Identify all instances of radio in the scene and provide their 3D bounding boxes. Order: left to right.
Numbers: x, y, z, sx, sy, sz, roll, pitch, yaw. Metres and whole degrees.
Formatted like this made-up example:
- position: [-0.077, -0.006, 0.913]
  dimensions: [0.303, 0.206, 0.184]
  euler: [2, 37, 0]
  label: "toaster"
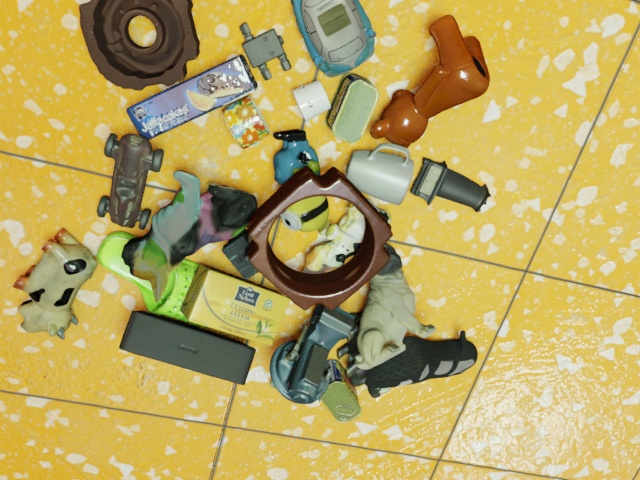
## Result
- position: [-0.243, 0.196, 0.991]
  dimensions: [0.229, 0.131, 0.073]
  euler: [22, 78, -13]
  label: "radio"

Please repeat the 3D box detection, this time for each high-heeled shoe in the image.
- position: [0.203, 0.254, 1.065]
  dimensions: [0.249, 0.086, 0.145]
  euler: [-21, 138, -9]
  label: "high-heeled shoe"

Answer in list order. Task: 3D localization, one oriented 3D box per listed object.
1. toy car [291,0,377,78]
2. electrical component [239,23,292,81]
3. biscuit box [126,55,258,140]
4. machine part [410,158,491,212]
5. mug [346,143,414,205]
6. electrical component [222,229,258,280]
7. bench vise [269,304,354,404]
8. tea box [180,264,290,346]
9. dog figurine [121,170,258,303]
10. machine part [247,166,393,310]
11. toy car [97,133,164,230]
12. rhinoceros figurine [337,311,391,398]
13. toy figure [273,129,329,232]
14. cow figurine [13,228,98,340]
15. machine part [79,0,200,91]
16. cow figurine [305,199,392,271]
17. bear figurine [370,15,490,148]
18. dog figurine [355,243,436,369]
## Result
- position: [0.022, -0.328, 0.811]
  dimensions: [0.109, 0.103, 0.161]
  euler: [-25, 115, 5]
  label: "toy car"
- position: [-0.088, -0.305, 0.854]
  dimensions: [0.063, 0.021, 0.094]
  euler: [-25, 112, 6]
  label: "electrical component"
- position: [-0.203, -0.226, 0.857]
  dimensions: [0.203, 0.063, 0.059]
  euler: [-24, 111, 6]
  label: "biscuit box"
- position: [0.236, -0.093, 0.964]
  dimensions: [0.139, 0.039, 0.084]
  euler: [17, 102, -9]
  label: "machine part"
- position: [0.100, -0.118, 0.911]
  dimensions: [0.107, 0.081, 0.109]
  euler: [14, 144, -2]
  label: "mug"
- position: [-0.131, 0.028, 0.941]
  dimensions: [0.048, 0.119, 0.074]
  euler: [-34, 114, 10]
  label: "electrical component"
- position: [-0.033, 0.216, 1.019]
  dimensions: [0.129, 0.224, 0.240]
  euler: [20, 142, -18]
  label: "bench vise"
- position: [-0.152, 0.117, 0.970]
  dimensions: [0.169, 0.068, 0.098]
  euler: [22, 88, -28]
  label: "tea box"
- position: [-0.219, 0.000, 0.900]
  dimensions: [0.191, 0.109, 0.219]
  euler: [18, 96, -21]
  label: "dog figurine"
- position: [-0.002, -0.003, 0.871]
  dimensions: [0.201, 0.087, 0.201]
  euler: [-41, 111, 12]
  label: "machine part"
- position: [-0.318, -0.088, 0.889]
  dimensions: [0.089, 0.053, 0.202]
  euler: [17, 131, -15]
  label: "toy car"
- position: [0.094, 0.227, 1.074]
  dimensions: [0.112, 0.073, 0.190]
  euler: [-12, 110, -14]
  label: "rhinoceros figurine"
- position: [-0.032, -0.098, 0.917]
  dimensions: [0.089, 0.082, 0.180]
  euler: [-5, 111, -1]
  label: "toy figure"
- position: [-0.472, 0.091, 0.964]
  dimensions: [0.127, 0.085, 0.195]
  euler: [39, 105, -12]
  label: "cow figurine"
- position: [-0.270, -0.317, 0.817]
  dimensions: [0.179, 0.056, 0.179]
  euler: [-1, 114, -3]
  label: "machine part"
- position: [0.049, -0.002, 0.966]
  dimensions: [0.098, 0.068, 0.167]
  euler: [35, 98, -24]
  label: "cow figurine"
- position: [0.170, -0.239, 0.868]
  dimensions: [0.120, 0.132, 0.196]
  euler: [10, 151, -44]
  label: "bear figurine"
- position: [0.102, 0.118, 0.983]
  dimensions: [0.172, 0.121, 0.190]
  euler: [-30, 73, -6]
  label: "dog figurine"
